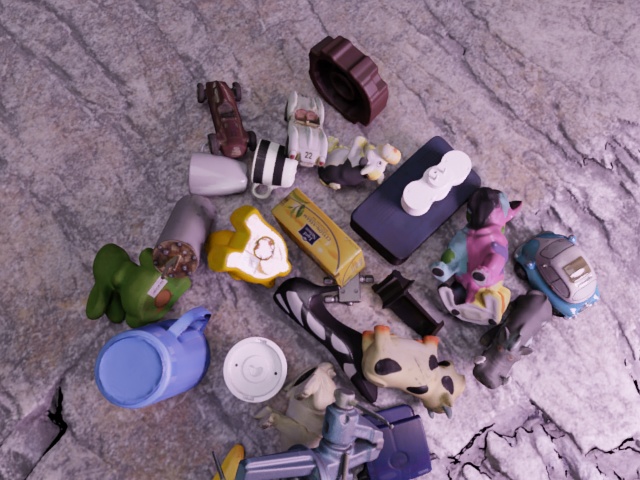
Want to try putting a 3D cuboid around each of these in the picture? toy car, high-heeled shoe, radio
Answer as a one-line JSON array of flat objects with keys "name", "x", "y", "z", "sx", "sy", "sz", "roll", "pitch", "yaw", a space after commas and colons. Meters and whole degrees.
[{"name": "toy car", "x": -0.027, "y": -0.208, "z": 1.003, "sx": 0.073, "sy": 0.056, "sz": 0.202, "roll": 10, "pitch": 44, "yaw": -15}, {"name": "high-heeled shoe", "x": 0.007, "y": 0.180, "z": 0.950, "sx": 0.145, "sy": 0.086, "sz": 0.248, "roll": -16, "pitch": 94, "yaw": 31}, {"name": "toy car", "x": 0.424, "y": 0.057, "z": 0.940, "sx": 0.109, "sy": 0.103, "sz": 0.162, "roll": -29, "pitch": 76, "yaw": -4}, {"name": "radio", "x": 0.177, "y": -0.070, "z": 0.994, "sx": 0.229, "sy": 0.073, "sz": 0.131, "roll": -43, "pitch": 80, "yaw": -7}, {"name": "toy car", "x": -0.181, "y": -0.240, "z": 1.026, "sx": 0.089, "sy": 0.053, "sz": 0.202, "roll": -8, "pitch": 60, "yaw": -16}]

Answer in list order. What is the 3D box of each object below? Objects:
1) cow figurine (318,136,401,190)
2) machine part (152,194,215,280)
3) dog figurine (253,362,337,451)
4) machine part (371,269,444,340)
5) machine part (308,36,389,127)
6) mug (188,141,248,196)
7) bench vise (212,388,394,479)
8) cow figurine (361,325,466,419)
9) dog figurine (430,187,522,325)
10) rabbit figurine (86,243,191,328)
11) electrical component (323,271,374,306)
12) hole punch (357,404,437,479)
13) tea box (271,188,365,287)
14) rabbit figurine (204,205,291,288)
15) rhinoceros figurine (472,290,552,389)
[{"name": "cow figurine", "x": 0.065, "y": -0.135, "z": 0.978, "sx": 0.168, "sy": 0.068, "sz": 0.098, "roll": 13, "pitch": 80, "yaw": 47}, {"name": "machine part", "x": -0.232, "y": -0.011, "z": 0.930, "sx": 0.079, "sy": 0.243, "sz": 0.079, "roll": 0, "pitch": 121, "yaw": 1}, {"name": "dog figurine", "x": 0.005, "y": 0.325, "z": 0.902, "sx": 0.172, "sy": 0.121, "sz": 0.190, "roll": -40, "pitch": 93, "yaw": -4}, {"name": "machine part", "x": 0.159, "y": 0.118, "z": 0.953, "sx": 0.139, "sy": 0.084, "sz": 0.039, "roll": 48, "pitch": 40, "yaw": 1}, {"name": "machine part", "x": 0.053, "y": -0.296, "z": 1.003, "sx": 0.179, "sy": 0.179, "sz": 0.056, "roll": 44, "pitch": 79, "yaw": 11}, {"name": "mug", "x": -0.190, "y": -0.132, "z": 1.021, "sx": 0.107, "sy": 0.080, "sz": 0.109, "roll": 6, "pitch": 69, "yaw": -7}, {"name": "bench vise", "x": -0.024, "y": 0.322, "z": 0.764, "sx": 0.240, "sy": 0.129, "sz": 0.223, "roll": 7, "pitch": 107, "yaw": -33}, {"name": "cow figurine", "x": 0.160, "y": 0.223, "z": 0.898, "sx": 0.195, "sy": 0.085, "sz": 0.127, "roll": 17, "pitch": 67, "yaw": -20}, {"name": "dog figurine", "x": 0.293, "y": 0.017, "z": 0.953, "sx": 0.109, "sy": 0.191, "sz": 0.219, "roll": 3, "pitch": 45, "yaw": 39}, {"name": "rabbit figurine", "x": -0.345, "y": 0.079, "z": 0.970, "sx": 0.170, "sy": 0.121, "sz": 0.159, "roll": 28, "pitch": 85, "yaw": 26}, {"name": "electrical component", "x": 0.053, "y": 0.088, "z": 0.984, "sx": 0.094, "sy": 0.021, "sz": 0.063, "roll": -3, "pitch": 76, "yaw": 0}, {"name": "hole punch", "x": 0.123, "y": 0.343, "z": 0.890, "sx": 0.142, "sy": 0.092, "sz": 0.115, "roll": -14, "pitch": 80, "yaw": -5}, {"name": "tea box", "x": -0.002, "y": -0.003, "z": 0.957, "sx": 0.068, "sy": 0.098, "sz": 0.170, "roll": -42, "pitch": 71, "yaw": -7}, {"name": "rabbit figurine", "x": -0.133, "y": 0.015, "z": 0.952, "sx": 0.162, "sy": 0.173, "sz": 0.122, "roll": 25, "pitch": 75, "yaw": -38}, {"name": "rhinoceros figurine", "x": 0.329, "y": 0.171, "z": 0.911, "sx": 0.073, "sy": 0.112, "sz": 0.190, "roll": 42, "pitch": 73, "yaw": 8}]
